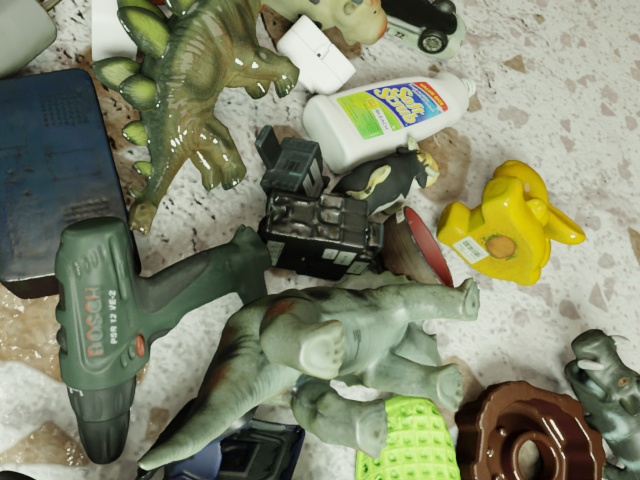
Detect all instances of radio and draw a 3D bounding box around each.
[{"bbox_3d":[-0.279,-0.059,0.560,0.131,0.073,0.229,-15,73,-19],"label":"radio"}]

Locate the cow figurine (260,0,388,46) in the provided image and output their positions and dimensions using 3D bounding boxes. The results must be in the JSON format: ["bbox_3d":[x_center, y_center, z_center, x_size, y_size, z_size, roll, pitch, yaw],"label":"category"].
[{"bbox_3d":[0.002,-0.322,0.708,0.195,0.127,0.085,30,68,-1],"label":"cow figurine"}]

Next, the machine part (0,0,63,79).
[{"bbox_3d":[-0.374,-0.199,0.583,0.079,0.079,0.243,34,66,-1],"label":"machine part"}]

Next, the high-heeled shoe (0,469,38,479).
[{"bbox_3d":[-0.120,0.209,0.408,0.249,0.086,0.145,33,62,13],"label":"high-heeled shoe"}]

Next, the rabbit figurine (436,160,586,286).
[{"bbox_3d":[0.253,-0.035,0.681,0.162,0.122,0.173,35,46,-4],"label":"rabbit figurine"}]

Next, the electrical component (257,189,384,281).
[{"bbox_3d":[-0.001,-0.002,0.590,0.134,0.115,0.058,10,68,-11],"label":"electrical component"}]

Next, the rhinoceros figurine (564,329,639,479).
[{"bbox_3d":[0.342,0.195,0.616,0.073,0.112,0.190,-25,86,-20],"label":"rhinoceros figurine"}]

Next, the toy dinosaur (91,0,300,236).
[{"bbox_3d":[-0.122,-0.220,0.600,0.198,0.105,0.471,36,62,-35],"label":"toy dinosaur"}]

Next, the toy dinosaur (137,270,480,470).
[{"bbox_3d":[0.000,0.090,0.455,0.404,0.192,0.131,5,85,-45],"label":"toy dinosaur"}]

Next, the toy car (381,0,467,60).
[{"bbox_3d":[0.117,-0.328,0.782,0.202,0.056,0.073,20,72,-6],"label":"toy car"}]

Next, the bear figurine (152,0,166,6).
[{"bbox_3d":[-0.289,-0.362,0.663,0.196,0.132,0.120,-12,72,-1],"label":"bear figurine"}]

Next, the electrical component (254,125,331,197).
[{"bbox_3d":[-0.031,-0.079,0.610,0.048,0.119,0.075,14,61,20],"label":"electrical component"}]

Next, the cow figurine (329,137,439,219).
[{"bbox_3d":[0.087,-0.076,0.654,0.167,0.098,0.068,-33,75,-24],"label":"cow figurine"}]

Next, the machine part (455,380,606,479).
[{"bbox_3d":[0.231,0.246,0.596,0.179,0.056,0.179,5,70,-15],"label":"machine part"}]

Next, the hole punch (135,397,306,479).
[{"bbox_3d":[-0.081,0.184,0.487,0.116,0.142,0.092,-25,101,17],"label":"hole punch"}]

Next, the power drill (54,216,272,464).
[{"bbox_3d":[-0.144,0.080,0.522,0.207,0.086,0.231,-15,108,-25],"label":"power drill"}]
